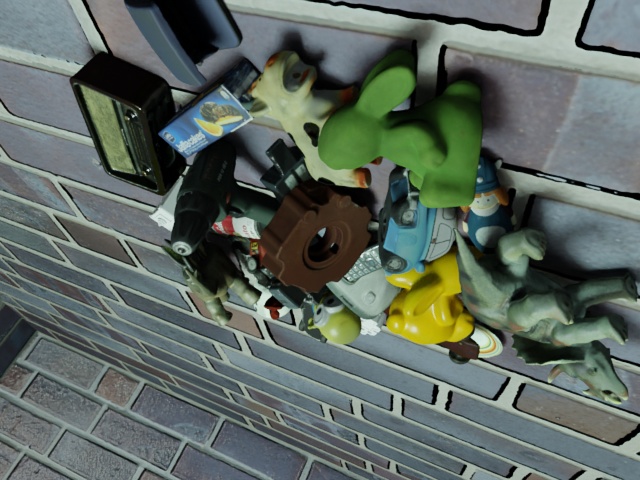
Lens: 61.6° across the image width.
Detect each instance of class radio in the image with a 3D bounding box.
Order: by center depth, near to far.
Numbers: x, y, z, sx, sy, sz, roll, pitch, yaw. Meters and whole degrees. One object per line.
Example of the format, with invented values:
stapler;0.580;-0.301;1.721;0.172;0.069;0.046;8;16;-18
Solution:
radio;-0.302;-0.176;0.874;0.131;0.073;0.229;23;150;9

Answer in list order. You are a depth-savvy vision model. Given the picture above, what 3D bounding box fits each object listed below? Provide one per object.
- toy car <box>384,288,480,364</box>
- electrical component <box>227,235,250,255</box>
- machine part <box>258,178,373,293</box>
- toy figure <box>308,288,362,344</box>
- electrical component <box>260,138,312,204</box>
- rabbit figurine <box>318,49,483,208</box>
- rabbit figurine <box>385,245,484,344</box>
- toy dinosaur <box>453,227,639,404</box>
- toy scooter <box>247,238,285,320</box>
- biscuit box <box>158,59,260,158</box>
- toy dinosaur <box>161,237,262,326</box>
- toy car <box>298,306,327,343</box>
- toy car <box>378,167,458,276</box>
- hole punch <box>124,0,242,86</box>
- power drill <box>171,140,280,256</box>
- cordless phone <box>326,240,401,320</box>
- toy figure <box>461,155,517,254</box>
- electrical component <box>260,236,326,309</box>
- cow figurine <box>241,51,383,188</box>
toy car;0.196;0.146;0.958;0.202;0.053;0.089;25;138;33
electrical component;-0.144;0.008;1.058;0.078;0.045;0.102;-4;137;41
machine part;-0.002;-0.002;0.793;0.056;0.179;0.179;43;164;40
toy figure;0.029;0.130;1.001;0.089;0.082;0.180;25;-175;-8
electrical component;-0.046;-0.095;0.779;0.048;0.075;0.119;28;164;51
rabbit figurine;0.083;-0.115;0.579;0.170;0.121;0.158;3;122;1
rabbit figurine;0.175;0.071;0.822;0.162;0.122;0.173;5;136;-31
toy dinosaur;0.271;0.084;0.713;0.404;0.131;0.192;28;146;-20
toy scooter;-0.081;0.068;1.009;0.075;0.135;0.183;-1;138;43
biscuit box;-0.153;-0.178;0.762;0.059;0.063;0.203;44;146;-24
toy dinosaur;-0.213;0.063;1.027;0.198;0.105;0.472;51;172;-14
toy car;-0.007;0.165;1.178;0.074;0.056;0.201;26;149;15
toy car;0.137;-0.025;0.740;0.103;0.109;0.161;5;137;-4
hole punch;-0.176;-0.251;0.649;0.116;0.092;0.142;8;148;37
power drill;-0.120;-0.037;0.817;0.207;0.232;0.086;21;134;-26
cordless phone;0.109;0.046;0.891;0.184;0.089;0.146;-26;123;33
toy figure;0.212;-0.042;0.683;0.154;0.064;0.058;59;180;-44
electrical component;-0.037;0.053;0.952;0.058;0.134;0.114;-11;134;48
cow figurine;-0.011;-0.150;0.676;0.127;0.085;0.194;-1;141;30
